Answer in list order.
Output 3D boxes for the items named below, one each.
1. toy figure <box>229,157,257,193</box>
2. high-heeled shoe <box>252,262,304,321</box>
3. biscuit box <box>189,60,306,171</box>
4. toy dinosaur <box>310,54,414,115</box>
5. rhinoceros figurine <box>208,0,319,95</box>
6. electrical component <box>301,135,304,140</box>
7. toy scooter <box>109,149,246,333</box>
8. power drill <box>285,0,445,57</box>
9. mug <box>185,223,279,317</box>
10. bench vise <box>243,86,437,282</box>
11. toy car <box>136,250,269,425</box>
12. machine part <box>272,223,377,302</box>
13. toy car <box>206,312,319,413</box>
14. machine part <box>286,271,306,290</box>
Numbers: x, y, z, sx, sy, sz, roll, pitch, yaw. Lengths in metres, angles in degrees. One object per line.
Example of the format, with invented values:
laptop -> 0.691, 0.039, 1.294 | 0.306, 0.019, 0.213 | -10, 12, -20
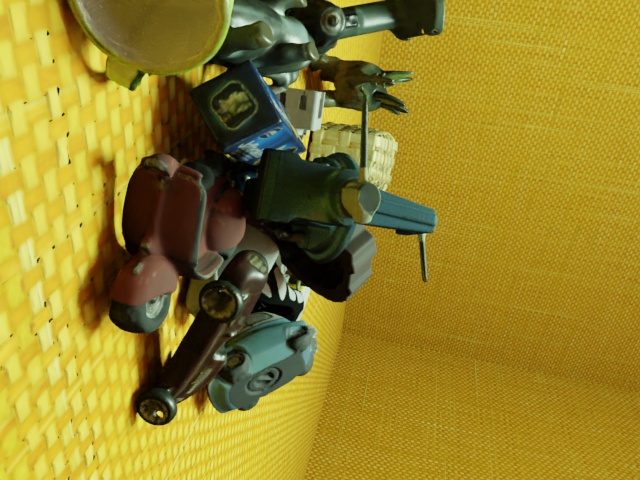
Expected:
toy figure -> -0.075, -0.099, 0.691 | 0.058, 0.064, 0.154 | -44, -171, 22
high-heeled shoe -> -0.083, 0.117, 0.833 | 0.145, 0.086, 0.248 | -66, 159, -55
biscuit box -> -0.061, -0.113, 0.532 | 0.062, 0.059, 0.202 | 63, 6, 0
toy dinosaur -> 0.075, -0.290, 1.012 | 0.471, 0.199, 0.105 | -61, 157, -73
rhinoceros figurine -> -0.061, -0.180, 0.496 | 0.190, 0.112, 0.073 | -17, 89, -68
electrical component -> -0.053, -0.158, 0.831 | 0.078, 0.045, 0.102 | -37, -149, 57
toy scooter -> -0.111, -0.022, 0.439 | 0.184, 0.075, 0.135 | -62, 165, -57
power drill -> 0.045, -0.261, 0.645 | 0.232, 0.207, 0.085 | 29, -40, 62
mug -> -0.101, 0.037, 0.585 | 0.109, 0.081, 0.107 | 99, 13, -69
bench vise -> 0.034, -0.036, 0.551 | 0.224, 0.240, 0.129 | -14, -112, 58
toy car -> -0.108, 0.096, 0.511 | 0.202, 0.053, 0.089 | -57, -177, 20
machine part -> -0.001, -0.002, 0.721 | 0.056, 0.180, 0.179 | -37, 148, -30
toy car -> -0.087, 0.148, 0.719 | 0.103, 0.162, 0.109 | 50, -21, 36
machine part -> -0.025, 0.008, 1.123 | 0.079, 0.079, 0.243 | 77, 23, -71
